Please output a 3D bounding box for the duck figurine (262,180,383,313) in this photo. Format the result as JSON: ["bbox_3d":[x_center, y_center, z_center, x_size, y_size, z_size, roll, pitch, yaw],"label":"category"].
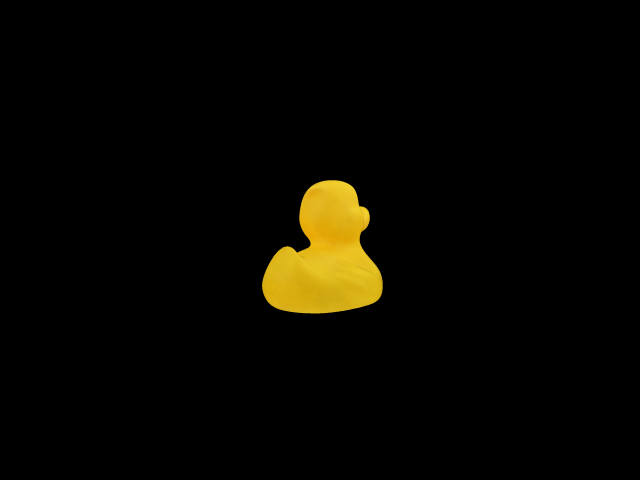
[{"bbox_3d":[0.004,0.001,0.400,0.077,0.086,0.105,5,8,36],"label":"duck figurine"}]
